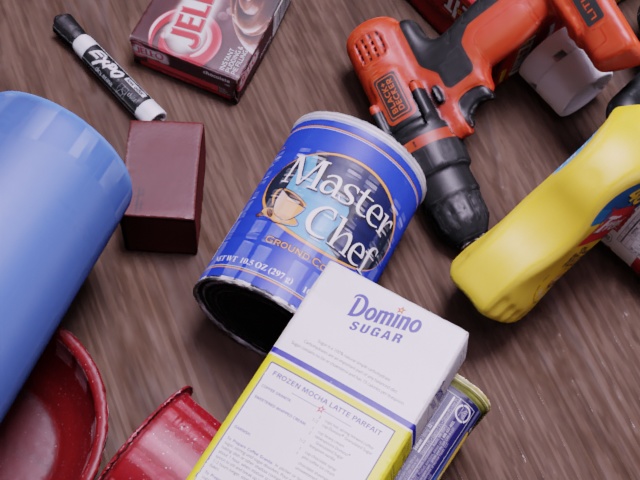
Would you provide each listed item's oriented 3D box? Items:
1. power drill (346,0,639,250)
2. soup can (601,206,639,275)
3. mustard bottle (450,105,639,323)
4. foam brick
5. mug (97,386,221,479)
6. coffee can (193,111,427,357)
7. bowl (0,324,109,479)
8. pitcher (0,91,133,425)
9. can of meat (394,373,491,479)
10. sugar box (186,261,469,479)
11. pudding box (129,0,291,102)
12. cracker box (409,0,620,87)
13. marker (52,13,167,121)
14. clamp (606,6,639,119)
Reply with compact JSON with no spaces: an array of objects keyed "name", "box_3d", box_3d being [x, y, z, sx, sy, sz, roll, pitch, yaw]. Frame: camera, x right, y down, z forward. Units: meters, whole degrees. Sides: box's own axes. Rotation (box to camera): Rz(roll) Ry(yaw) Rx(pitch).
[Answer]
[{"name":"power drill","box_3d":[0.125,-0.109,0.745,0.188,0.057,0.184,-30,76,20]},{"name":"soup can","box_3d":[0.241,-0.005,0.745,0.068,0.068,0.102,-39,73,-21]},{"name":"mustard bottle","box_3d":[0.172,-0.028,0.684,0.192,0.096,0.058,-46,71,19]},{"name":"foam brick","box_3d":[-0.108,-0.037,0.741,0.053,0.051,0.078,4,64,-2]},{"name":"mug","box_3d":[-0.084,0.157,0.635,0.081,0.093,0.117,39,98,8]},{"name":"coffee can","box_3d":[-0.005,0.001,0.702,0.103,0.103,0.140,26,65,8]},{"name":"bowl","box_3d":[-0.208,0.121,0.653,0.162,0.055,0.162,2,64,-4]},{"name":"pitcher","box_3d":[-0.218,0.033,0.602,0.149,0.145,0.242,32,60,-5]},{"name":"can of meat","box_3d":[0.051,0.128,0.647,0.057,0.102,0.084,33,68,10]},{"name":"sugar box","box_3d":[0.000,0.107,0.580,0.093,0.048,0.176,28,66,17]},{"name":"pudding box","box_3d":[-0.080,-0.171,0.815,0.090,0.039,0.113,22,64,6]},{"name":"cracker box","box_3d":[0.170,-0.246,0.855,0.213,0.072,0.164,-34,71,-18]},{"name":"marker","box_3d":[-0.160,-0.128,0.799,0.020,0.020,0.121,-38,73,-20]},{"name":"clamp","box_3d":[0.271,-0.131,0.802,0.164,0.036,0.210,20,56,-28]}]
